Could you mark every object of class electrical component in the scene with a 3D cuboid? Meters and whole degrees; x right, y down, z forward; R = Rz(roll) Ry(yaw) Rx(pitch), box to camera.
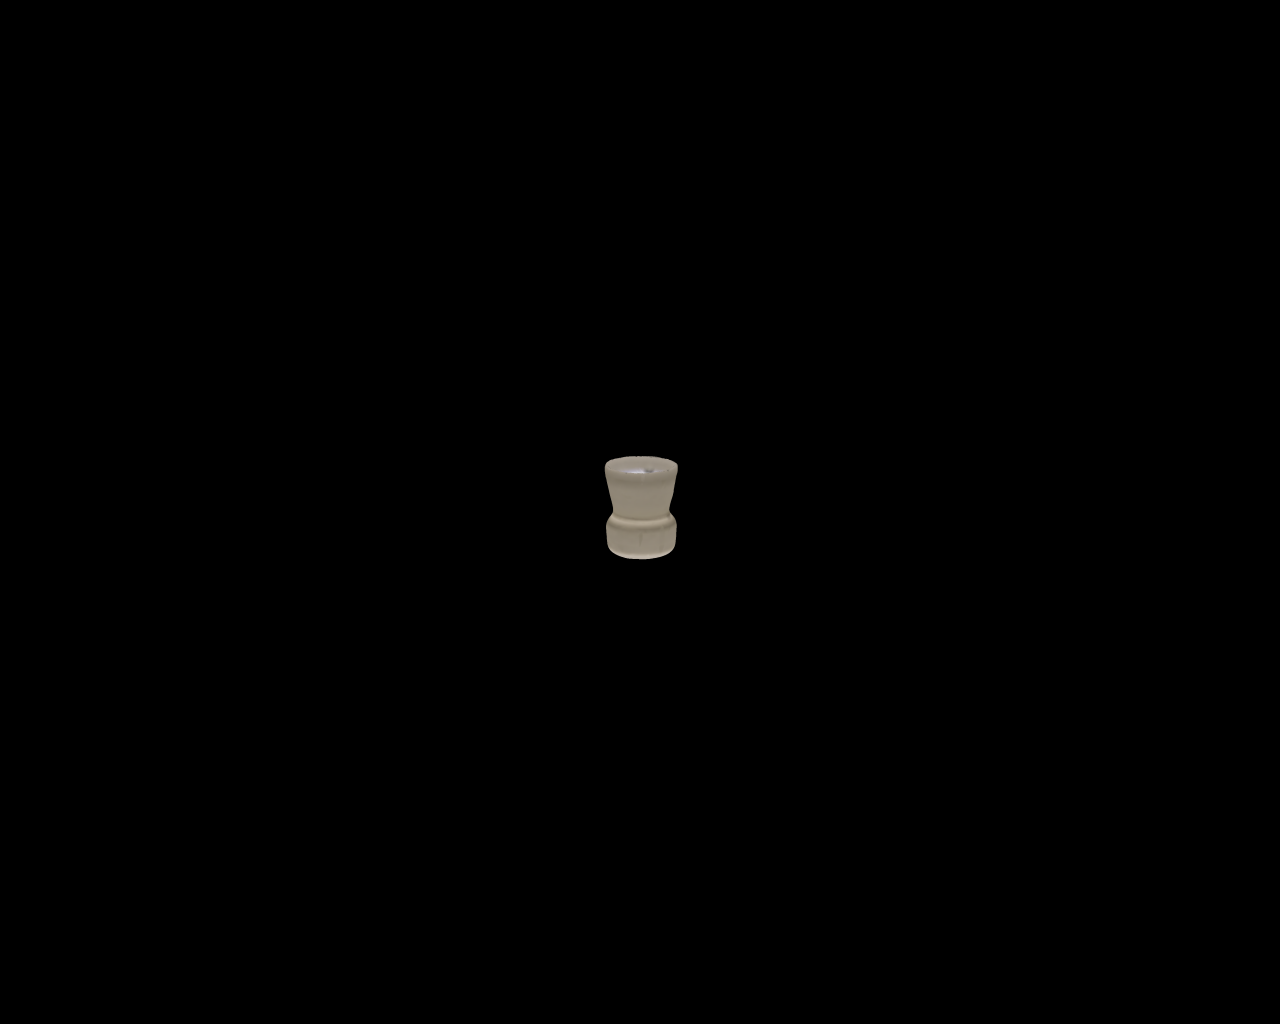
[{"bbox_3d":[0.001,-0.003,0.650,0.045,0.055,0.045,0,16,0],"label":"electrical component"}]
